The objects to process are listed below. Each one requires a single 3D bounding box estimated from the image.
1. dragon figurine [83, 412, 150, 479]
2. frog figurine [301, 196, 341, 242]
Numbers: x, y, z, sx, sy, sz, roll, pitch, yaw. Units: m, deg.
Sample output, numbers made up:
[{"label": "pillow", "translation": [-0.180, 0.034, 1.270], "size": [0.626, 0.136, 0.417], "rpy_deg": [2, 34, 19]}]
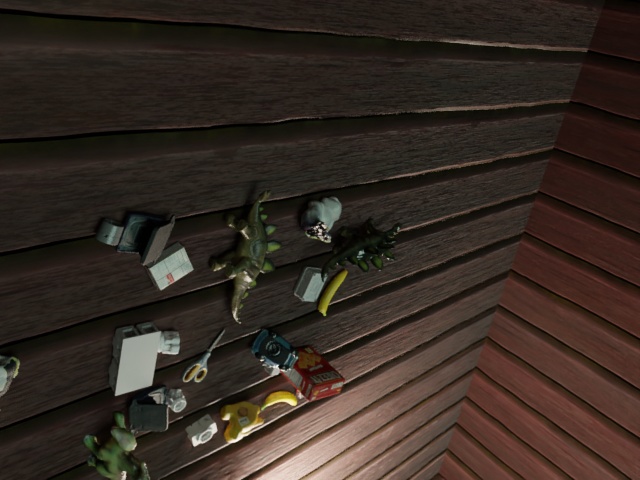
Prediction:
[{"label": "dragon figurine", "translation": [-0.560, 0.659, 1.472], "size": [0.123, 0.245, 0.402], "rpy_deg": [-24, 128, -38]}, {"label": "frog figurine", "translation": [0.005, -0.085, 1.690], "size": [0.135, 0.122, 0.163], "rpy_deg": [50, 41, -41]}]
